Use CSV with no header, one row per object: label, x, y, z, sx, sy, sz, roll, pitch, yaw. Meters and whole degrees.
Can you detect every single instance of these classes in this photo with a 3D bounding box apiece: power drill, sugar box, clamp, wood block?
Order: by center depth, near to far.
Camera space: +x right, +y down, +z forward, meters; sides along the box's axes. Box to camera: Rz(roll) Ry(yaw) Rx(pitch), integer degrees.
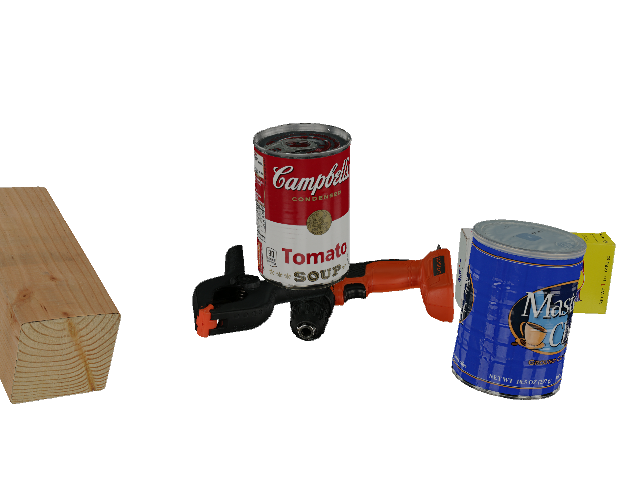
wood block,-0.268,0.043,0.985,0.090,0.091,0.206,-5,37,-34
clamp,-0.081,0.048,1.066,0.120,0.039,0.171,15,21,31
power drill,0.059,0.058,1.235,0.187,0.057,0.184,1,28,5
sugar box,0.252,0.036,1.262,0.176,0.093,0.048,0,20,-3

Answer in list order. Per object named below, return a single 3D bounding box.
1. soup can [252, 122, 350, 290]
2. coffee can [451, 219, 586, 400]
soup can,-0.013,-0.024,0.755,0.068,0.102,0.068,0,24,0
coffee can,0.181,0.062,0.984,0.103,0.140,0.103,6,16,-2
